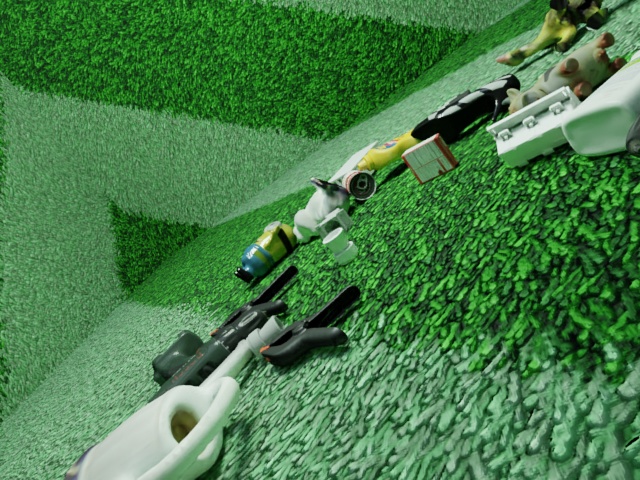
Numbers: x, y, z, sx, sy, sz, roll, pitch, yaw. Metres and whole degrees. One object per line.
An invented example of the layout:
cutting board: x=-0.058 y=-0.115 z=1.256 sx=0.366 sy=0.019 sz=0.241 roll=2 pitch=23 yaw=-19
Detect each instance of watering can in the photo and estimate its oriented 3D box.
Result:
watering can: x=-0.189 y=0.247 z=0.668 sx=0.224 sy=0.104 sz=0.349 roll=-36 pitch=4 yaw=6

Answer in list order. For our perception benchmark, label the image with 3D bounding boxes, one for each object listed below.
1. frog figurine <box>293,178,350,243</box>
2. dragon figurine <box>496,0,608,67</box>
frog figurine: x=0.004 y=-0.063 z=1.259 sx=0.122 sy=0.158 sz=0.139 roll=8 pitch=13 yaw=-34
dragon figurine: x=0.629 y=-0.563 z=1.280 sx=0.408 sy=0.122 sz=0.245 roll=-34 pitch=5 yaw=11
